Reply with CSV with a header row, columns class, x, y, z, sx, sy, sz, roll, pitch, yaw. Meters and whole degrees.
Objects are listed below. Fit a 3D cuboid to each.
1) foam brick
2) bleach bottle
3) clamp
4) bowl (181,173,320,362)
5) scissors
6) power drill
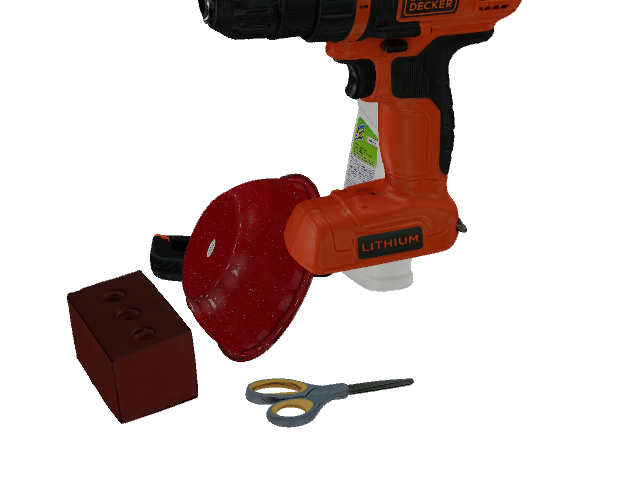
class,x,y,z,sx,sy,sz,roll,pitch,yaw
foam brick,-0.117,0.065,0.659,0.052,0.051,0.078,-18,37,-27
bleach bottle,0.070,-0.079,1.155,0.068,0.251,0.103,-5,23,-30
clamp,-0.113,0.026,1.058,0.210,0.036,0.164,12,21,43
bowl,-0.065,0.013,0.855,0.055,0.162,0.162,21,-11,-29
scissors,0.017,0.180,1.203,0.201,0.016,0.096,2,23,-9
power drill,0.021,-0.074,0.596,0.184,0.188,0.057,-9,35,-20
